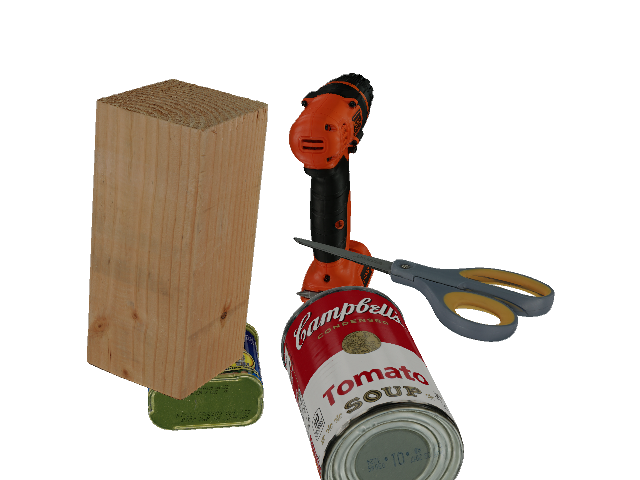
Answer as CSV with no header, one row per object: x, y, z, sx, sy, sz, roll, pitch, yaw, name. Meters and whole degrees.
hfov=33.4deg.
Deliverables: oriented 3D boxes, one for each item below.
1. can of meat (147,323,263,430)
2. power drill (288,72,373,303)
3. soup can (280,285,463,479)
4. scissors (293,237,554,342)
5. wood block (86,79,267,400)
-0.100,0.117,0.921,0.102,0.057,0.084,-3,28,-7,can of meat
0.016,-0.049,0.964,0.057,0.188,0.184,2,22,15,power drill
0.022,0.077,0.519,0.068,0.068,0.102,0,28,-13,soup can
0.063,0.033,0.761,0.202,0.016,0.096,9,26,15,scissors
-0.106,-0.002,0.781,0.090,0.206,0.090,18,25,24,wood block
